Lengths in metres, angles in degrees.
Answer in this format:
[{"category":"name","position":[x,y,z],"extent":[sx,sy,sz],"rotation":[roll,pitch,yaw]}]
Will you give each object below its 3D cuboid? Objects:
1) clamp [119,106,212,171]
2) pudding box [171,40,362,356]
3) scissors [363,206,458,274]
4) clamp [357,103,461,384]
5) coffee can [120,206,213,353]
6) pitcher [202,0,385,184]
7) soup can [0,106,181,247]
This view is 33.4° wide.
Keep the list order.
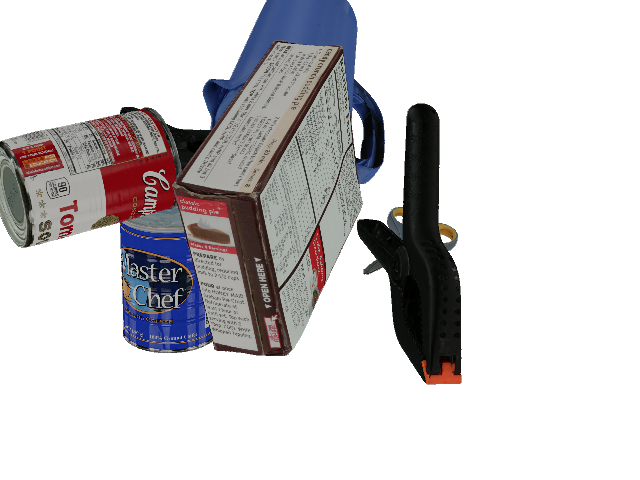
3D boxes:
[{"category":"clamp","position":[-0.129,-0.068,0.883],"extent":[0.172,0.039,0.120],"rotation":[13,39,26]},{"category":"pudding box","position":[-0.018,-0.020,0.459],"extent":[0.039,0.090,0.113],"rotation":[5,41,18]},{"category":"scissors","position":[0.084,-0.003,1.236],"extent":[0.096,0.016,0.201],"rotation":[37,31,32]},{"category":"clamp","position":[0.076,0.010,0.823],"extent":[0.036,0.210,0.165],"rotation":[0,-42,-16]},{"category":"coffee can","position":[-0.158,0.032,1.118],"extent":[0.103,0.140,0.103],"rotation":[2,22,-1]},{"category":"pitcher","position":[-0.016,-0.159,1.081],"extent":[0.145,0.149,0.242],"rotation":[-9,37,15]},{"category":"soup can","position":[-0.147,-0.040,0.668],"extent":[0.102,0.068,0.069],"rotation":[-17,9,-29]}]
